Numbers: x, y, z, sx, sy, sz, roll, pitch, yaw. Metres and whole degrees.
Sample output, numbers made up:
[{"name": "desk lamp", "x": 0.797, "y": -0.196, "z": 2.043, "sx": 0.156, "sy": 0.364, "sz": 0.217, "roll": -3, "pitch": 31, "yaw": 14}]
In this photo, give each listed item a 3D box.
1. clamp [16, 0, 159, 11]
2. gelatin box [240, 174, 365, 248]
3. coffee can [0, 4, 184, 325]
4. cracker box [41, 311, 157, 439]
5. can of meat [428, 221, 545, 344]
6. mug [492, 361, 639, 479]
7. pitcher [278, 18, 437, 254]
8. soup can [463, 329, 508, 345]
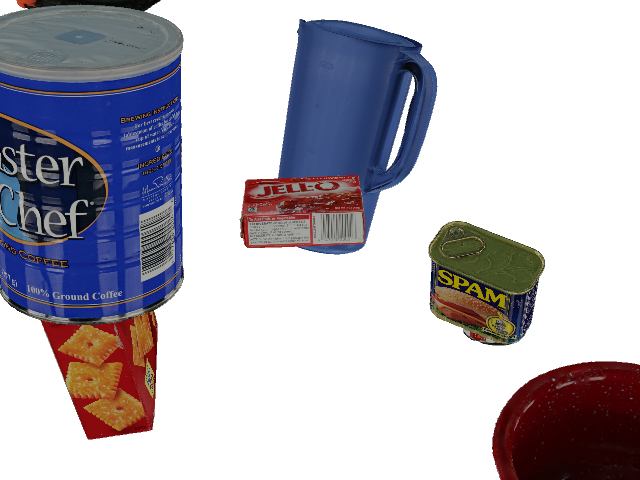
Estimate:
[{"name": "clamp", "x": -0.100, "y": -0.197, "z": 0.701, "sx": 0.210, "sy": 0.164, "sz": 0.036, "roll": -33, "pitch": -15, "yaw": -10}, {"name": "gelatin box", "x": -0.013, "y": -0.023, "z": 0.789, "sx": 0.089, "sy": 0.030, "sz": 0.073, "roll": -2, "pitch": 23, "yaw": 0}, {"name": "coffee can", "x": -0.123, "y": -0.041, "z": 0.562, "sx": 0.103, "sy": 0.140, "sz": 0.103, "roll": 3, "pitch": 28, "yaw": -2}, {"name": "cracker box", "x": -0.204, "y": 0.051, "z": 0.983, "sx": 0.072, "sy": 0.214, "sz": 0.164, "roll": -8, "pitch": 40, "yaw": -1}, {"name": "can of meat", "x": 0.150, "y": 0.041, "z": 0.984, "sx": 0.102, "sy": 0.084, "sz": 0.057, "roll": 23, "pitch": 54, "yaw": 22}, {"name": "mug", "x": 0.117, "y": 0.105, "z": 0.379, "sx": 0.117, "sy": 0.081, "sz": 0.093, "roll": 5, "pitch": 37, "yaw": 8}, {"name": "pitcher", "x": 0.028, "y": -0.110, "z": 1.151, "sx": 0.145, "sy": 0.243, "sz": 0.149, "roll": 9, "pitch": 17, "yaw": -8}, {"name": "soup can", "x": 0.197, "y": 0.059, "z": 1.202, "sx": 0.068, "sy": 0.102, "sz": 0.068, "roll": 2, "pitch": 19, "yaw": -1}]
